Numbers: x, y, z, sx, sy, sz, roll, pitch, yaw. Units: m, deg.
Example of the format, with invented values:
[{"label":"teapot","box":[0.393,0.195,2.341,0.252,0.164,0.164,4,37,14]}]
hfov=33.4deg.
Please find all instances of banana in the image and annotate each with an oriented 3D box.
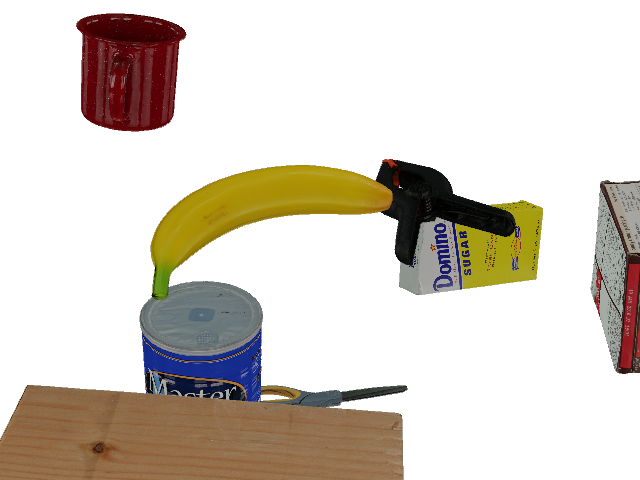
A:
[{"label":"banana","box":[-0.045,-0.019,0.773,0.197,0.069,0.037,-23,-13,-20]}]

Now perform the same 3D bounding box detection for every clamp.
[{"label":"clamp","box":[0.111,-0.036,1.044,0.120,0.039,0.171,-6,34,-11]}]

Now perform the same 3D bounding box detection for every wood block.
[{"label":"wood block","box":[-0.062,0.143,0.565,0.206,0.090,0.090,4,30,2]}]

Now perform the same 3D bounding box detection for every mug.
[{"label":"mug","box":[-0.166,-0.141,0.919,0.093,0.081,0.117,5,26,-6]}]

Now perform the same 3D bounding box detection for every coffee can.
[{"label":"coffee can","box":[-0.101,0.121,0.925,0.103,0.140,0.103,1,30,-1]}]

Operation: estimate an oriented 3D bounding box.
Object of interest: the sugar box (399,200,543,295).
[{"label":"sugar box","box":[0.178,0.007,1.250,0.175,0.093,0.048,-7,17,-31]}]

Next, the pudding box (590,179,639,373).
[{"label":"pudding box","box":[0.208,0.022,0.709,0.039,0.090,0.113,-1,28,4]}]

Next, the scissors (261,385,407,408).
[{"label":"scissors","box":[0.010,0.188,1.202,0.201,0.016,0.096,2,23,-9]}]
